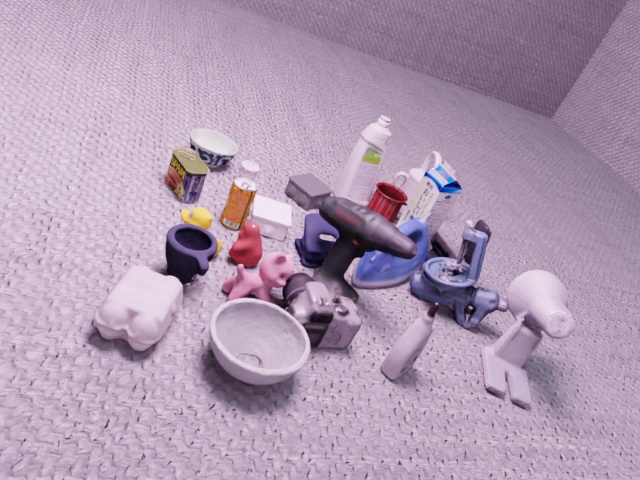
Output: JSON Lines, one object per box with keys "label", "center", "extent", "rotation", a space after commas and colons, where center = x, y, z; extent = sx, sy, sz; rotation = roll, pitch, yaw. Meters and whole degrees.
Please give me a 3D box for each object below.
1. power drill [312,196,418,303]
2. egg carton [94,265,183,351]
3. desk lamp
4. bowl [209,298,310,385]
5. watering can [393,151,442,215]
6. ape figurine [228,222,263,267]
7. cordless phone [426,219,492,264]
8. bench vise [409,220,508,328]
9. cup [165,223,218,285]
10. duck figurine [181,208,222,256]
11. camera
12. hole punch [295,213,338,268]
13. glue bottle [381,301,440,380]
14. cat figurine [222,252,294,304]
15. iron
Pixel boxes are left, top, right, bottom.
{"label": "power drill", "center": [0.071, 0.027, 1.148], "extent": [0.076, 0.208, 0.229], "rotation": [-14, 48, -47]}
{"label": "egg carton", "center": [-0.281, 0.105, 0.906], "extent": [0.107, 0.069, 0.150], "rotation": [22, 31, -6]}
{"label": "desk lamp", "center": [0.426, 0.188, 1.157], "extent": [0.118, 0.213, 0.203], "rotation": [24, 30, -3]}
{"label": "bowl", "center": [-0.105, 0.176, 0.922], "extent": [0.168, 0.074, 0.167], "rotation": [19, 31, -12]}
{"label": "watering can", "center": [0.296, -0.159, 1.613], "extent": [0.173, 0.194, 0.100], "rotation": [5, 36, -31]}
{"label": "ape figurine", "center": [-0.144, 0.002, 1.142], "extent": [0.076, 0.092, 0.078], "rotation": [40, 33, 23]}
{"label": "cordless phone", "center": [0.346, 0.010, 1.399], "extent": [0.094, 0.185, 0.147], "rotation": [3, 37, -33]}
{"label": "bench vise", "center": [0.329, 0.070, 1.260], "extent": [0.207, 0.219, 0.121], "rotation": [21, 31, -8]}
{"label": "cup", "center": [-0.231, 0.041, 1.016], "extent": [0.092, 0.095, 0.117], "rotation": [-1, 40, -37]}
{"label": "duck figurine", "center": [-0.234, -0.020, 1.116], "extent": [0.104, 0.086, 0.078], "rotation": [29, 31, 6]}
{"label": "camera", "center": [-0.007, 0.119, 1.055], "extent": [0.143, 0.101, 0.136], "rotation": [9, 34, -26]}
{"label": "hole punch", "center": [0.012, 0.004, 1.254], "extent": [0.109, 0.091, 0.101], "rotation": [9, 34, -26]}
{"label": "glue bottle", "center": [0.173, 0.175, 1.030], "extent": [0.037, 0.173, 0.078], "rotation": [42, 34, 26]}
{"label": "cat figurine", "center": [-0.103, 0.063, 1.053], "extent": [0.128, 0.117, 0.067], "rotation": [1, 38, -35]}
{"label": "iron", "center": [0.171, 0.017, 1.303], "extent": [0.118, 0.141, 0.259], "rotation": [38, 33, 20]}
